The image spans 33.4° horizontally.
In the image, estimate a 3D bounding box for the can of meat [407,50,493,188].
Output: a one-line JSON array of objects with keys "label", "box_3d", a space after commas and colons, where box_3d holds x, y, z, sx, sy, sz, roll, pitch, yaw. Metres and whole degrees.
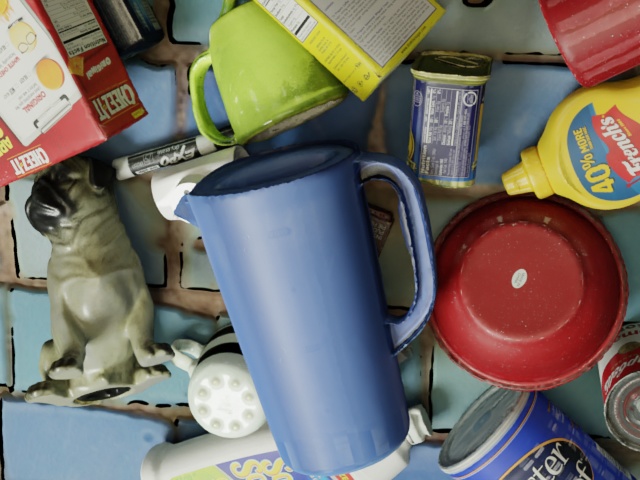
[{"label": "can of meat", "box_3d": [0.097, -0.093, 0.806, 0.057, 0.102, 0.084, 6, 110, 8]}]

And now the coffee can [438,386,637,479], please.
[{"label": "coffee can", "box_3d": [0.182, 0.193, 0.875, 0.140, 0.102, 0.103, 42, 110, -4]}]

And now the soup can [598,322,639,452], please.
[{"label": "soup can", "box_3d": [0.254, 0.113, 0.835, 0.068, 0.102, 0.068, 3, 108, 10]}]

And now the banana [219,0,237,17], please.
[{"label": "banana", "box_3d": [-0.116, -0.264, 0.829, 0.070, 0.037, 0.198, -38, 96, 18]}]

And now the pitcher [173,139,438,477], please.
[{"label": "pitcher", "box_3d": [0.002, 0.050, 0.812, 0.144, 0.149, 0.243, -24, 108, -28]}]

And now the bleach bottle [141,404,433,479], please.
[{"label": "bleach bottle", "box_3d": [-0.025, 0.192, 0.939, 0.251, 0.068, 0.102, -22, 102, 14]}]

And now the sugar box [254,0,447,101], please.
[{"label": "sugar box", "box_3d": [0.000, -0.197, 0.797, 0.176, 0.093, 0.048, 42, 149, -1]}]

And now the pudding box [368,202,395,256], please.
[{"label": "pudding box", "box_3d": [-0.006, 0.001, 0.887, 0.113, 0.039, 0.090, 22, 110, 4]}]

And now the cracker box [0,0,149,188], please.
[{"label": "cracker box", "box_3d": [-0.251, -0.158, 0.819, 0.164, 0.072, 0.213, -17, 105, 33]}]

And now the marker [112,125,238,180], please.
[{"label": "marker", "box_3d": [-0.117, -0.075, 0.897, 0.121, 0.020, 0.020, -15, 103, 15]}]

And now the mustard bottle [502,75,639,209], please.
[{"label": "mustard bottle", "box_3d": [0.230, -0.076, 0.806, 0.192, 0.058, 0.096, -21, 104, 17]}]

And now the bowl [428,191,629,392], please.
[{"label": "bowl", "box_3d": [0.156, 0.035, 0.824, 0.162, 0.055, 0.162, -2, 80, 12]}]

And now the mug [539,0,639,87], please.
[{"label": "mug", "box_3d": [0.207, -0.173, 0.772, 0.082, 0.093, 0.117, -26, 70, 22]}]
